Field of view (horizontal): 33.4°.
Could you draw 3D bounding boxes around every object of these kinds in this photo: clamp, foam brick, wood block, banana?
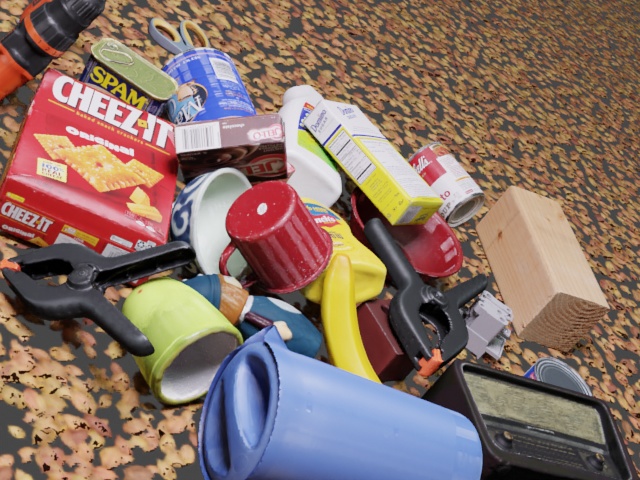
[{"bbox_3d":[-0.200,0.048,0.928,0.171,0.039,0.120,0,43,10],"label":"clamp"},{"bbox_3d":[0.069,0.108,1.152,0.052,0.051,0.078,1,46,-43],"label":"foam brick"},{"bbox_3d":[0.290,0.035,1.416,0.090,0.091,0.206,18,37,-26],"label":"wood block"},{"bbox_3d":[0.040,0.113,1.083,0.198,0.070,0.037,64,16,4],"label":"banana"},{"bbox_3d":[0.127,0.072,1.169,0.164,0.036,0.210,21,35,-20],"label":"clamp"}]

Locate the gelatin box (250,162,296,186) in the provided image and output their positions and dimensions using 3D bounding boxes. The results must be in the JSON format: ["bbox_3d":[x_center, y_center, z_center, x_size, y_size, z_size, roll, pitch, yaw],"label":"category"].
[{"bbox_3d":[-0.077,-0.056,1.206,0.030,0.073,0.089,48,33,16],"label":"gelatin box"}]

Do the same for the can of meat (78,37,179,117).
[{"bbox_3d":[-0.223,-0.161,1.193,0.102,0.084,0.057,34,32,-3],"label":"can of meat"}]

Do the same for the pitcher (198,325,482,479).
[{"bbox_3d":[0.021,0.191,0.948,0.242,0.149,0.145,20,20,-29],"label":"pitcher"}]

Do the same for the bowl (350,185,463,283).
[{"bbox_3d":[0.094,0.002,1.307,0.162,0.055,0.162,24,34,-18],"label":"bowl"}]

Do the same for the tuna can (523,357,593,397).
[{"bbox_3d":[0.282,0.183,1.271,0.086,0.034,0.086,24,34,-18],"label":"tuna can"}]

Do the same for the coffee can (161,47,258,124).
[{"bbox_3d":[-0.126,-0.141,1.242,0.102,0.103,0.140,9,41,-36],"label":"coffee can"}]

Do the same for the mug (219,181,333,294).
[{"bbox_3d":[-0.054,0.002,1.082,0.093,0.117,0.081,44,-10,49],"label":"mug"}]

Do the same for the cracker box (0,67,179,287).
[{"bbox_3d":[-0.230,-0.069,1.081,0.164,0.072,0.213,24,33,-19],"label":"cracker box"}]

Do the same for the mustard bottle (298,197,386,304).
[{"bbox_3d":[-0.008,0.001,1.187,0.096,0.058,0.192,-4,30,-24],"label":"mustard bottle"}]

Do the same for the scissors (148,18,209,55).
[{"bbox_3d":[-0.174,-0.232,1.394,0.096,0.016,0.202,15,38,-27],"label":"scissors"}]

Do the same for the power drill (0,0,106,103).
[{"bbox_3d":[-0.289,-0.236,1.155,0.057,0.185,0.187,50,19,-20],"label":"power drill"}]

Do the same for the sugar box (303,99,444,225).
[{"bbox_3d":[0.064,-0.094,1.296,0.176,0.048,0.093,48,23,21],"label":"sugar box"}]

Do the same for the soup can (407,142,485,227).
[{"bbox_3d":[0.171,-0.076,1.468,0.068,0.069,0.102,-7,53,-47],"label":"soup can"}]

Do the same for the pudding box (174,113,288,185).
[{"bbox_3d":[-0.090,-0.091,1.110,0.113,0.090,0.039,-5,67,-1],"label":"pudding box"}]

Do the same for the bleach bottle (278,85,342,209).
[{"bbox_3d":[-0.024,-0.134,1.358,0.102,0.068,0.251,36,27,-23],"label":"bleach bottle"}]
